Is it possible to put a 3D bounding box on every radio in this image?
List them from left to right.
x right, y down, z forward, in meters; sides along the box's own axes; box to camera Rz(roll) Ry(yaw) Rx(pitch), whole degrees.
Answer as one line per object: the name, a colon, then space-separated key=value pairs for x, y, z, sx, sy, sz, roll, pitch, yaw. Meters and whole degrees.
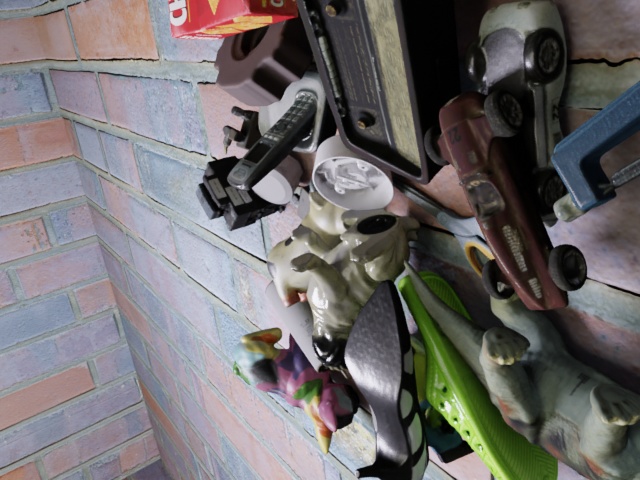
radio: x=0.061 y=-0.171 z=0.517 sx=0.131 sy=0.073 sz=0.229 roll=30 pitch=155 yaw=36

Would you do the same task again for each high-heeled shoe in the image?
high-heeled shoe: x=0.100 y=0.176 z=0.637 sx=0.086 sy=0.145 sz=0.248 roll=7 pitch=86 yaw=43

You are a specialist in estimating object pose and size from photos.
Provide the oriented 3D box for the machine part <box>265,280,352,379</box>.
machine part: x=-0.020 y=0.135 z=0.910 sx=0.243 sy=0.079 sz=0.079 roll=53 pitch=146 yaw=26

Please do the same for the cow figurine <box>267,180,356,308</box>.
cow figurine: x=-0.002 y=-0.002 z=0.765 sx=0.195 sy=0.085 sz=0.127 roll=-39 pitch=78 yaw=32

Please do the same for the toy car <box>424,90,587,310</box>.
toy car: x=0.155 y=-0.029 z=0.463 sx=0.089 sy=0.053 sz=0.202 roll=-19 pitch=94 yaw=55

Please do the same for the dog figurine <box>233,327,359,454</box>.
dog figurine: x=-0.040 y=0.259 z=0.931 sx=0.219 sy=0.191 sz=0.108 roll=-120 pitch=35 yaw=-44

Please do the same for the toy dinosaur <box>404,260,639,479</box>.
toy dinosaur: x=0.232 y=0.158 z=0.503 sx=0.405 sy=0.131 sz=0.191 roll=39 pitch=148 yaw=54

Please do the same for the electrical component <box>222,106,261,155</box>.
electrical component: x=-0.110 y=-0.166 z=0.858 sx=0.045 sy=0.102 sz=0.078 roll=20 pitch=102 yaw=43

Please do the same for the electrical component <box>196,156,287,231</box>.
electrical component: x=-0.137 y=-0.083 z=0.909 sx=0.115 sy=0.134 sz=0.058 roll=60 pitch=147 yaw=19

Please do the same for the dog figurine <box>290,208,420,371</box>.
dog figurine: x=0.057 y=0.069 z=0.681 sx=0.172 sy=0.121 sz=0.190 roll=-11 pitch=118 yaw=16

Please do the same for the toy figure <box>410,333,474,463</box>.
toy figure: x=0.129 y=0.205 z=0.709 sx=0.180 sy=0.089 sz=0.082 roll=61 pitch=142 yaw=18

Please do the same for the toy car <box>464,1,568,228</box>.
toy car: x=0.179 y=-0.104 z=0.480 sx=0.074 sy=0.056 sz=0.201 roll=15 pitch=123 yaw=51

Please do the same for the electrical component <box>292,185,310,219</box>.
electrical component: x=-0.013 y=-0.054 z=0.841 sx=0.094 sy=0.021 sz=0.063 roll=47 pitch=143 yaw=33

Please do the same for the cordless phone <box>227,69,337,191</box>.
cordless phone: x=-0.062 y=-0.136 z=0.701 sx=0.147 sy=0.184 sz=0.088 roll=27 pitch=159 yaw=48

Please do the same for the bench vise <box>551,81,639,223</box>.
bench vise: x=0.235 y=-0.096 z=0.340 sx=0.223 sy=0.129 sz=0.240 roll=63 pitch=145 yaw=15

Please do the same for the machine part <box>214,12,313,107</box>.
machine part: x=-0.069 y=-0.257 z=0.690 sx=0.179 sy=0.056 sz=0.179 roll=-25 pitch=54 yaw=40
